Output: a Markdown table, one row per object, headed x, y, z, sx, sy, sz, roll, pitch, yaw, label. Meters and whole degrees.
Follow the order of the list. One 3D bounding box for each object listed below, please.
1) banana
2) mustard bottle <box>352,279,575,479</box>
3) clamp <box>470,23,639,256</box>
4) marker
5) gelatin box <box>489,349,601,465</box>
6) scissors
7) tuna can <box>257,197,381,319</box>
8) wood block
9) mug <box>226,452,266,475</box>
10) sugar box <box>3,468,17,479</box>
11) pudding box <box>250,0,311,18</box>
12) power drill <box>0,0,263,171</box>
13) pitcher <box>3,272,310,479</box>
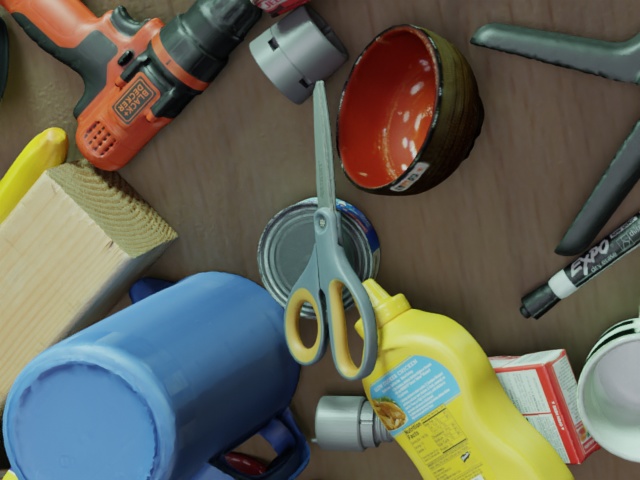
| x | y | z | sx | sy | sz | roll | pitch | yaw | label |
| --- | --- | --- | --- | --- | --- | --- | --- | --- | --- |
| -0.246 | -0.016 | 0.823 | 0.037 | 0.069 | 0.198 | 38 | 107 | -15 | banana |
| 0.081 | 0.109 | 0.723 | 0.192 | 0.058 | 0.096 | 55 | 136 | 9 | mustard bottle |
| 0.217 | -0.086 | 0.687 | 0.210 | 0.036 | 0.164 | -14 | 97 | 18 | clamp |
| 0.186 | 0.015 | 0.726 | 0.121 | 0.020 | 0.020 | -40 | 88 | 20 | marker |
| 0.140 | 0.117 | 0.736 | 0.089 | 0.030 | 0.073 | -15 | 97 | 50 | gelatin box |
| -0.005 | 0.001 | 0.738 | 0.096 | 0.016 | 0.202 | -26 | 73 | 47 | scissors |
| 0.000 | 0.012 | 0.773 | 0.086 | 0.033 | 0.086 | 3 | 102 | 16 | tuna can |
| -0.218 | 0.043 | 0.815 | 0.091 | 0.090 | 0.206 | 45 | 109 | 3 | wood block |
| -0.083 | 0.221 | 0.799 | 0.093 | 0.117 | 0.081 | 4 | 107 | 4 | mug |
| -0.198 | 0.211 | 0.766 | 0.093 | 0.048 | 0.176 | 34 | 93 | 22 | sugar box |
| -0.013 | -0.217 | 0.710 | 0.090 | 0.039 | 0.113 | -21 | 71 | 19 | pudding box |
| -0.153 | -0.170 | 0.769 | 0.185 | 0.057 | 0.187 | -43 | 87 | 20 | power drill |
| -0.097 | 0.107 | 0.709 | 0.149 | 0.242 | 0.145 | 2 | 96 | 13 | pitcher |
